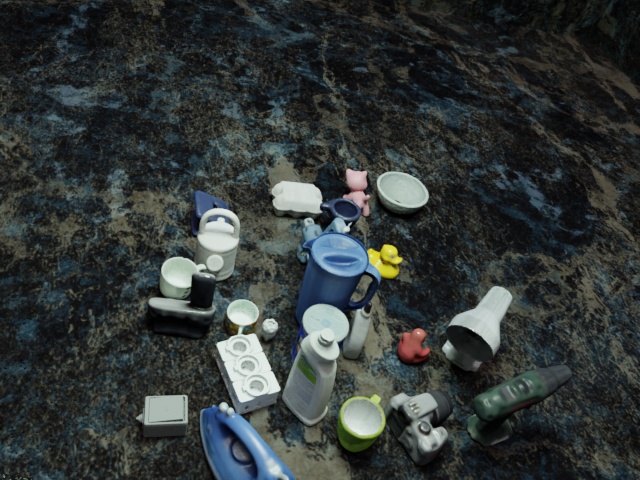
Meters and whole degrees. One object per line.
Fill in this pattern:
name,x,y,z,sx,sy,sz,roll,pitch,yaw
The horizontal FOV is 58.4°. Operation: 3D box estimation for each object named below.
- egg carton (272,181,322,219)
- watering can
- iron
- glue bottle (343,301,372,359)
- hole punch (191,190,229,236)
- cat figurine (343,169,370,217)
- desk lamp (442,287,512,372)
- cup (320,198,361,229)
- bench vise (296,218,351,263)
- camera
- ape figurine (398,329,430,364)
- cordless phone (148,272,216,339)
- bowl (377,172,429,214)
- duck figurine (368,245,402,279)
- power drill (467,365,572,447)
egg carton,-0.065,-0.114,1.650,0.150,0.069,0.107,4,45,-15
watering can,-0.243,0.007,1.374,0.101,0.194,0.172,-8,49,-26
iron,-0.143,0.384,1.063,0.119,0.141,0.257,-26,59,-37
glue bottle,0.091,0.196,1.312,0.037,0.173,0.078,10,44,-9
hole punch,-0.287,-0.072,1.515,0.101,0.091,0.108,1,46,-18
cat figurine,0.116,-0.151,1.715,0.067,0.118,0.127,-5,48,-23
desk lamp,0.371,0.216,1.359,0.117,0.213,0.204,34,45,16
cup,0.049,-0.059,1.616,0.118,0.095,0.091,13,43,-6
bench vise,0.004,0.009,1.439,0.122,0.220,0.207,-26,58,-37
camera,0.231,0.381,1.226,0.137,0.101,0.143,-14,52,-30
ape figurine,0.227,0.247,1.367,0.076,0.092,0.077,-16,53,-31
cordless phone,-0.296,0.122,1.245,0.148,0.185,0.094,7,44,-12
bowl,0.246,-0.133,1.774,0.167,0.075,0.167,10,44,-9
duck figurine,0.176,0.048,1.557,0.104,0.086,0.078,31,44,13
power drill,0.412,0.356,1.235,0.230,0.208,0.075,-10,50,-27
